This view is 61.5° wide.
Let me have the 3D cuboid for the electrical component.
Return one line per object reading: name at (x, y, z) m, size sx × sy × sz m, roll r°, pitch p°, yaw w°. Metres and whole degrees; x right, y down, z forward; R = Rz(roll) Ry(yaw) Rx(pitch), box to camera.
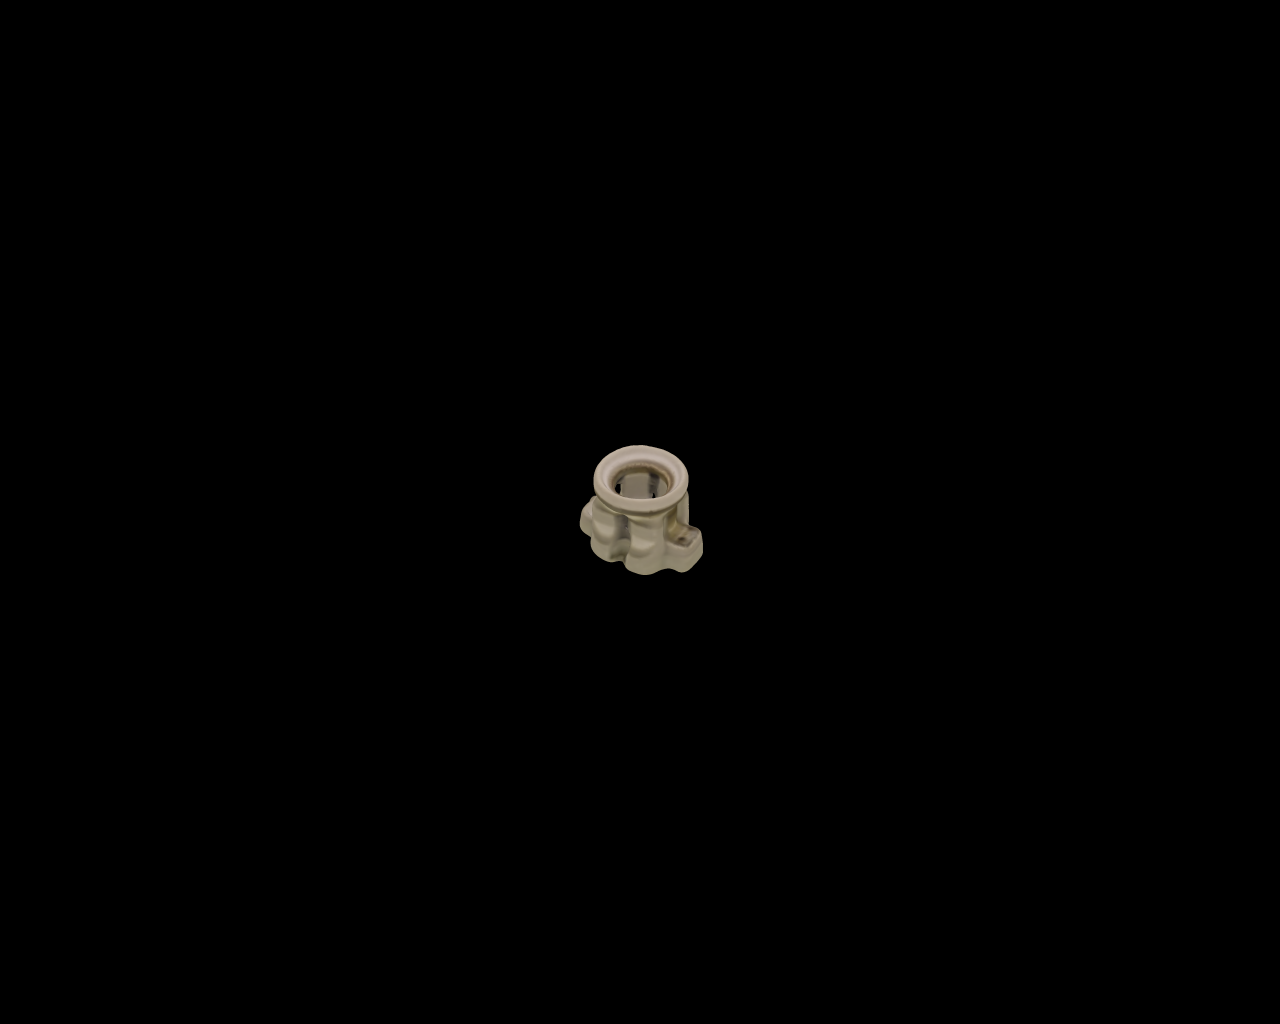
electrical component at (0.001, -0.003, 0.650) m, size 0.078 × 0.056 × 0.058 m, roll 22°, pitch 45°, yaw 23°
